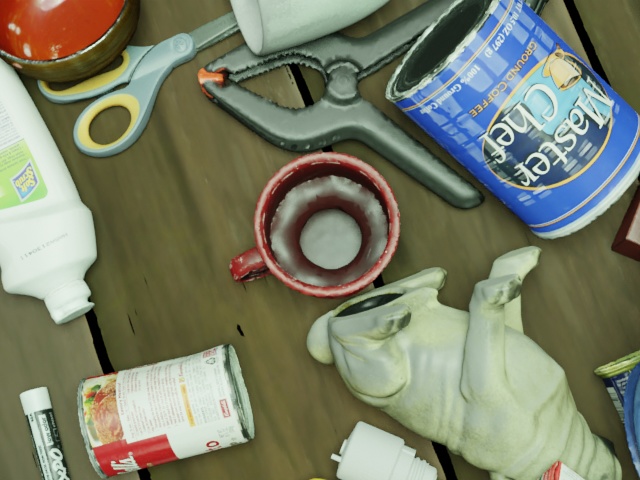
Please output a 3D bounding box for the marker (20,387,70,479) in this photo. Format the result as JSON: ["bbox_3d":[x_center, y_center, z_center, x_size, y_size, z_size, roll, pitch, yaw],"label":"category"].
[{"bbox_3d":[-0.180,0.161,0.728,0.020,0.020,0.121,-18,80,0],"label":"marker"}]

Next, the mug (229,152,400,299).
[{"bbox_3d":[-0.005,0.001,0.711,0.117,0.081,0.093,-26,81,-1],"label":"mug"}]

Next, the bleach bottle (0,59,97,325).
[{"bbox_3d":[-0.235,-0.053,0.745,0.102,0.068,0.251,-29,82,-1],"label":"bleach bottle"}]

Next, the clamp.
[{"bbox_3d":[0.022,-0.116,0.751,0.210,0.036,0.164,9,80,1],"label":"clamp"}]

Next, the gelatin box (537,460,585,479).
[{"bbox_3d":[0.152,0.183,0.632,0.089,0.030,0.073,35,121,-2],"label":"gelatin box"}]

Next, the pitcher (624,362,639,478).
[{"bbox_3d":[0.306,0.083,0.602,0.242,0.149,0.145,-17,51,-13],"label":"pitcher"}]

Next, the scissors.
[{"bbox_3d":[-0.103,-0.119,0.768,0.202,0.016,0.096,-12,78,3],"label":"scissors"}]

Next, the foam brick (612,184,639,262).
[{"bbox_3d":[0.243,-0.005,0.712,0.078,0.051,0.053,24,84,7],"label":"foam brick"}]

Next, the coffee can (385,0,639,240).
[{"bbox_3d":[0.127,-0.083,0.683,0.140,0.103,0.103,40,85,-15],"label":"coffee can"}]

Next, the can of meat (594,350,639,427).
[{"bbox_3d":[0.244,0.103,0.692,0.102,0.057,0.084,-23,81,0],"label":"can of meat"}]

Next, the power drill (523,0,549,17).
[{"bbox_3d":[0.094,-0.244,0.747,0.187,0.057,0.184,22,70,5],"label":"power drill"}]

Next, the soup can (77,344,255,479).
[{"bbox_3d":[-0.101,0.112,0.706,0.102,0.068,0.068,-14,80,0],"label":"soup can"}]
